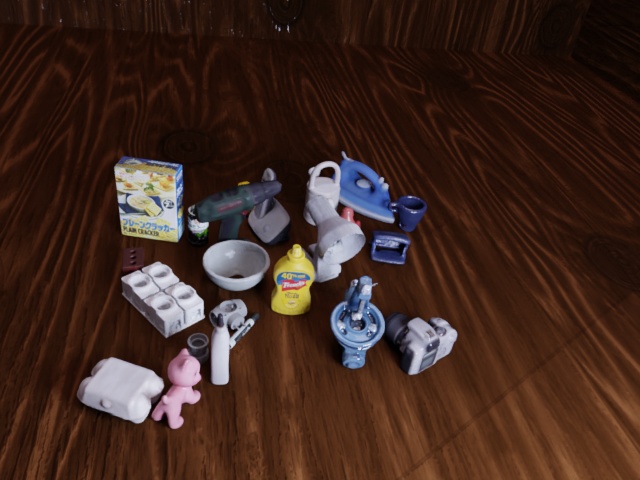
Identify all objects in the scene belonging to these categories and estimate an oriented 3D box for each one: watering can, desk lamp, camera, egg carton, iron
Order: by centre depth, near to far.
[{"bbox_3d":[-0.388,0.293,1.117,0.150,0.069,0.107,15,37,9],"label":"egg carton"},{"bbox_3d":[0.222,0.215,1.319,0.143,0.101,0.136,-20,45,-33],"label":"camera"},{"bbox_3d":[0.013,0.005,1.465,0.118,0.213,0.202,-15,42,-28],"label":"desk lamp"},{"bbox_3d":[0.004,-0.150,1.689,0.101,0.194,0.172,-23,46,-35],"label":"watering can"},{"bbox_3d":[0.143,-0.170,1.789,0.257,0.141,0.119,33,43,30],"label":"iron"}]

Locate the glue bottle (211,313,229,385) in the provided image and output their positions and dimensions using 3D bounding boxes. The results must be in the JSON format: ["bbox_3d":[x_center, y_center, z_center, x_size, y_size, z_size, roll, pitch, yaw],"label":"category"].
[{"bbox_3d":[-0.204,0.214,1.173,0.037,0.173,0.078,1,37,-10],"label":"glue bottle"}]

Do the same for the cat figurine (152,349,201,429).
[{"bbox_3d":[-0.275,0.280,1.117,0.067,0.118,0.128,16,37,11],"label":"cat figurine"}]

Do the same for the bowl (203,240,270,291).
[{"bbox_3d":[-0.211,0.076,1.442,0.167,0.075,0.167,6,36,-4],"label":"bowl"}]

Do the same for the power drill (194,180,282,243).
[{"bbox_3d":[-0.214,-0.054,1.504,0.230,0.208,0.075,-12,41,-25],"label":"power drill"}]

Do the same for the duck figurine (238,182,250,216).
[{"bbox_3d":[-0.220,-0.130,1.710,0.078,0.086,0.104,-13,41,-26],"label":"duck figurine"}]

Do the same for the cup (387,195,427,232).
[{"bbox_3d":[0.255,-0.074,1.721,0.118,0.095,0.091,2,37,-9],"label":"cup"}]

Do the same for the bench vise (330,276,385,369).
[{"bbox_3d":[0.074,0.147,1.280,0.122,0.220,0.207,-5,38,-17],"label":"bench vise"}]

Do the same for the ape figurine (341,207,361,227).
[{"bbox_3d":[0.079,-0.055,1.663,0.077,0.092,0.076,22,38,18],"label":"ape figurine"}]

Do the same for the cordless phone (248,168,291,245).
[{"bbox_3d":[-0.136,-0.094,1.593,0.094,0.185,0.147,-15,42,-29],"label":"cordless phone"}]

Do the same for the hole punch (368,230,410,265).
[{"bbox_3d":[0.194,0.004,1.607,0.108,0.091,0.101,8,36,0],"label":"hole punch"}]
